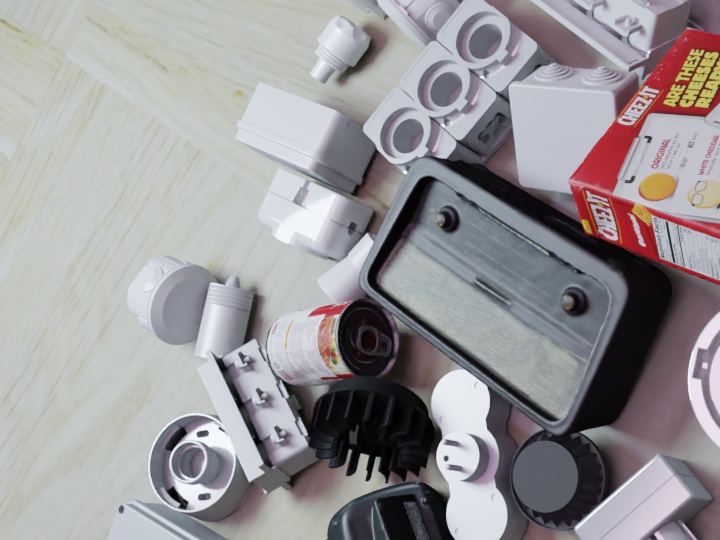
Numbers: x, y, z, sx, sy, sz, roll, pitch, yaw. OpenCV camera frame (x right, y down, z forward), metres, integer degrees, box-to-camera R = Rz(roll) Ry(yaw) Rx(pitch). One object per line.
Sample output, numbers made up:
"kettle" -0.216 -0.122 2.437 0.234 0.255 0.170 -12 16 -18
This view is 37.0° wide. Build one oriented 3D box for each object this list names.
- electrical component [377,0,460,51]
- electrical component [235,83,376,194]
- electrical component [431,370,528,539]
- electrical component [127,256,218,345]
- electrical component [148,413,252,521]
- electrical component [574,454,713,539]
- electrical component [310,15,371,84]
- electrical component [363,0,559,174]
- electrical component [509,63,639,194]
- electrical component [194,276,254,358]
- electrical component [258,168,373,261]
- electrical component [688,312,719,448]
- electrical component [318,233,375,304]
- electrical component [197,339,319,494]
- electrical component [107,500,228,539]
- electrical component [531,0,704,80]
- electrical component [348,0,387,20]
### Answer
"electrical component" 0.056 -0.229 0.944 0.051 0.080 0.080 -44 57 12
"electrical component" -0.050 -0.120 0.988 0.113 0.078 0.057 26 90 37
"electrical component" 0.084 0.144 0.827 0.052 0.074 0.138 -18 68 30
"electrical component" -0.180 0.028 1.039 0.051 0.080 0.080 23 91 42
"electrical component" -0.145 0.181 0.998 0.099 0.064 0.099 -6 72 19
"electrical component" 0.209 0.184 0.746 0.083 0.047 0.075 -46 56 16
"electrical component" -0.022 -0.205 1.013 0.062 0.043 0.043 -52 55 14
"electrical component" 0.084 -0.145 0.912 0.150 0.062 0.089 -50 56 14
"electrical component" 0.168 -0.108 0.827 0.100 0.048 0.099 12 127 36
"electrical component" -0.127 0.046 1.019 0.043 0.043 0.081 7 82 36
"electrical component" -0.043 -0.047 0.979 0.095 0.054 0.059 27 93 36
"electrical component" 0.257 0.069 0.640 0.108 0.060 0.108 -8 72 27
"electrical component" 0.000 0.000 0.945 0.065 0.044 0.044 -47 56 9
"electrical component" -0.088 0.127 0.956 0.063 0.078 0.121 -30 60 0
"electrical component" -0.179 0.266 0.987 0.113 0.057 0.078 19 89 37
"electrical component" 0.199 -0.212 0.841 0.079 0.063 0.121 -28 54 -21
"electrical component" 0.025 -0.276 1.001 0.081 0.042 0.063 -20 64 29
